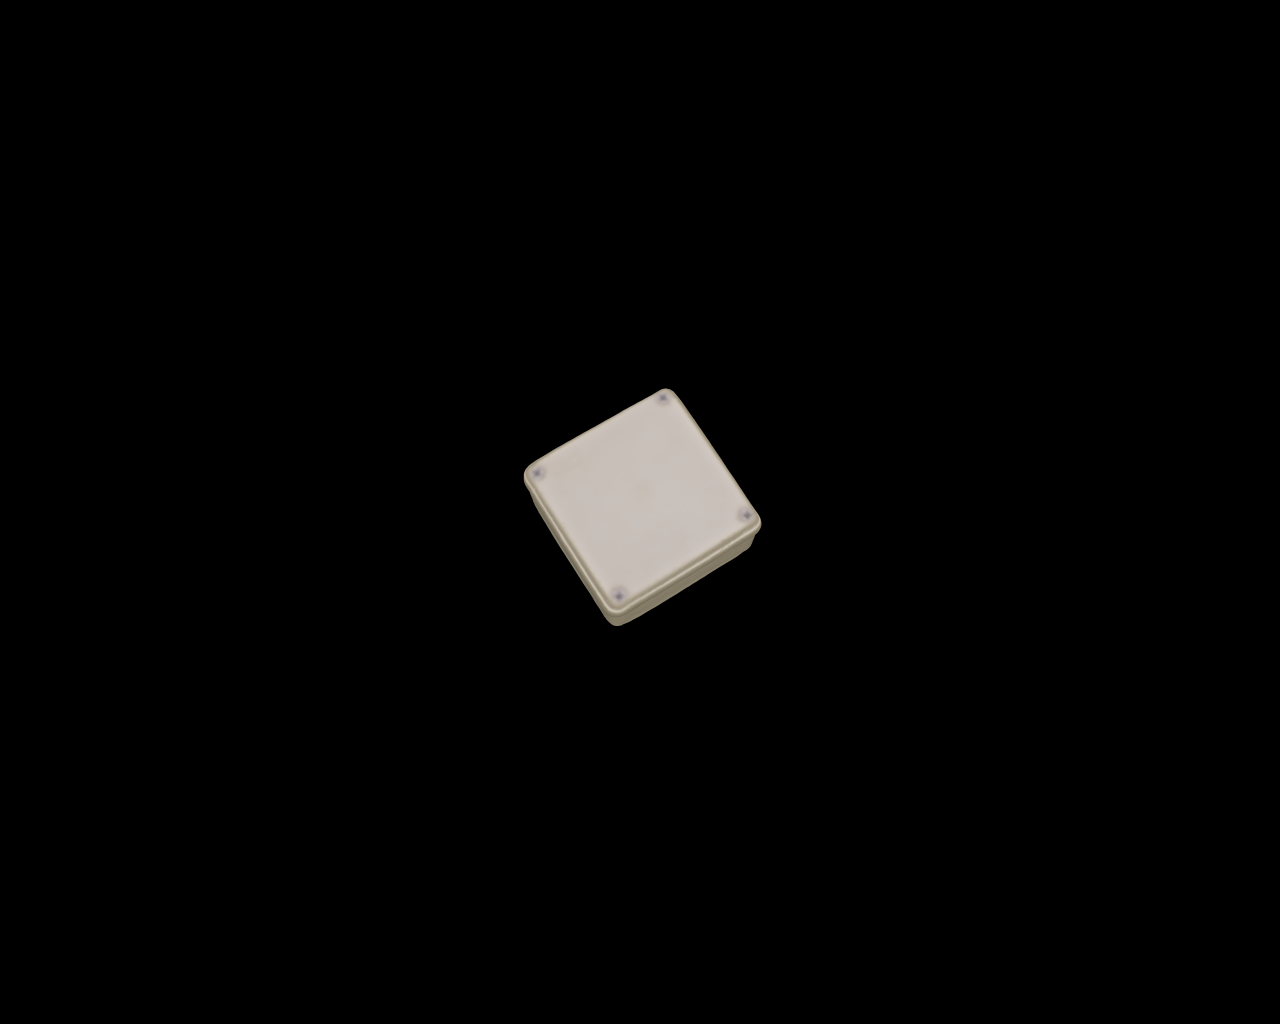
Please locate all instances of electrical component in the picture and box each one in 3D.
[{"bbox_3d":[0.001,-0.003,0.650,0.109,0.109,0.056,-30,-15,-9],"label":"electrical component"}]
